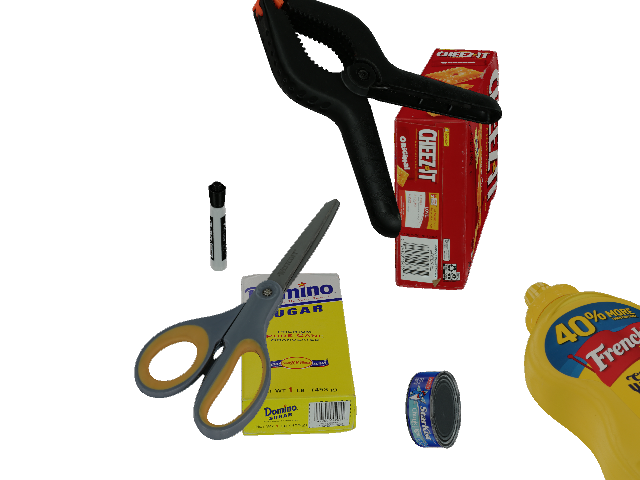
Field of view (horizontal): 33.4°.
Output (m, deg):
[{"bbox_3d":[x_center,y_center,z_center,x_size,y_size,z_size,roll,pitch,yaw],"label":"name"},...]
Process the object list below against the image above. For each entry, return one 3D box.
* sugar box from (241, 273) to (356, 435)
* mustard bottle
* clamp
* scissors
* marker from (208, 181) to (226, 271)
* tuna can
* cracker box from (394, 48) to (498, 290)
[{"bbox_3d":[-0.023,0.092,0.922,0.093,0.048,0.176,-1,35,-5],"label":"sugar box"},{"bbox_3d":[0.175,0.081,0.620,0.096,0.058,0.192,-16,34,-15],"label":"mustard bottle"},{"bbox_3d":[0.025,-0.109,0.817,0.210,0.164,0.036,37,-32,-3],"label":"clamp"},{"bbox_3d":[-0.055,0.040,0.704,0.096,0.201,0.016,8,-40,11],"label":"scissors"},{"bbox_3d":[-0.115,-0.016,1.193,0.020,0.121,0.020,2,41,-2],"label":"marker"},{"bbox_3d":[0.127,0.189,1.196,0.034,0.086,0.086,-5,-2,28],"label":"tuna can"},{"bbox_3d":[0.123,-0.074,1.008,0.072,0.164,0.213,5,27,15],"label":"cracker box"}]
